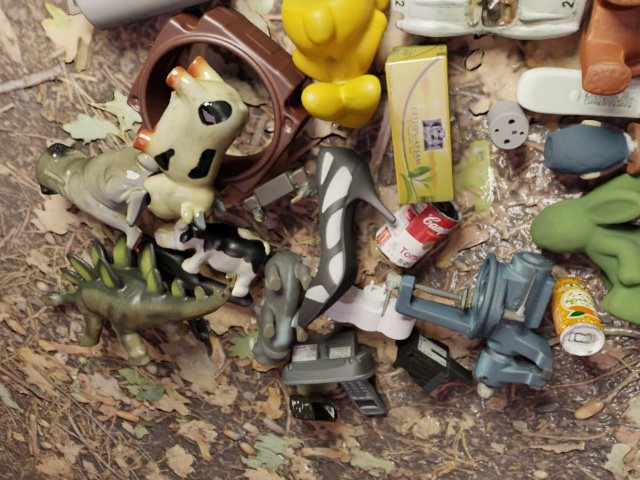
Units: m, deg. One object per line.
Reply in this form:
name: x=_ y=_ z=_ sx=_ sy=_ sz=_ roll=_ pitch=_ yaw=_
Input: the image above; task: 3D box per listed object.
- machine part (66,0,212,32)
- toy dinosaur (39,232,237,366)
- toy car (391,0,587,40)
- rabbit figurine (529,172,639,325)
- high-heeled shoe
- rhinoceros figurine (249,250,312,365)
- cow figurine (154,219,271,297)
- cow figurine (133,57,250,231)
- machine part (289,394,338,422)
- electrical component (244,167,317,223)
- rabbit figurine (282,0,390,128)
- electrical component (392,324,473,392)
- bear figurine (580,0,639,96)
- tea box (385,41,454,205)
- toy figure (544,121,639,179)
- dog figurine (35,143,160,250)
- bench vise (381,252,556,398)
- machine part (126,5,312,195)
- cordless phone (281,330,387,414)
machine part: x=-0.200 y=-0.305 z=0.633 sx=0.243 sy=0.079 sz=0.079 roll=-7 pitch=118 yaw=17
toy dinosaur: x=-0.298 y=0.094 z=0.847 sx=0.472 sy=0.105 sz=0.198 roll=1 pitch=120 yaw=29
toy car: x=0.178 y=-0.256 z=0.576 sx=0.202 sy=0.056 sz=0.073 roll=6 pitch=121 yaw=10
rabbit figurine: x=0.348 y=0.001 z=0.651 sx=0.170 sy=0.121 sz=0.159 roll=27 pitch=130 yaw=15
high-heeled shoe: x=-0.002 y=-0.002 z=0.739 sx=0.145 sy=0.086 sz=0.248 roll=42 pitch=112 yaw=15
rhinoceros figurine: x=-0.067 y=0.111 z=0.827 sx=0.073 sy=0.112 sz=0.190 roll=0 pitch=111 yaw=-25
cow figurine: x=-0.163 y=0.005 z=0.811 sx=0.167 sy=0.068 sz=0.098 roll=29 pitch=117 yaw=-7
cow figurine: x=-0.150 y=-0.099 z=0.640 sx=0.127 sy=0.085 sz=0.195 roll=39 pitch=121 yaw=-2
machine part: x=-0.016 y=0.293 z=0.926 sx=0.084 sy=0.039 sz=0.138 roll=9 pitch=160 yaw=16
electrical component: x=-0.055 y=-0.060 z=0.716 sx=0.102 sy=0.078 sz=0.045 roll=-27 pitch=96 yaw=11
rabbit figurine: x=0.031 y=-0.198 z=0.609 sx=0.122 sy=0.162 sz=0.173 roll=-10 pitch=135 yaw=7
electrical component: x=0.174 y=0.191 z=0.832 sx=0.119 sy=0.075 sz=0.047 roll=33 pitch=122 yaw=-9
bear figurine: x=0.364 y=-0.201 z=0.521 sx=0.196 sy=0.132 sz=0.120 roll=13 pitch=124 yaw=14
tea box: x=0.121 y=-0.138 z=0.637 sx=0.068 sy=0.098 sz=0.169 roll=-2 pitch=118 yaw=15
toy figure: x=0.345 y=-0.107 z=0.621 sx=0.155 sy=0.058 sz=0.064 roll=-1 pitch=126 yaw=9
dog figurine: x=-0.313 y=-0.098 z=0.753 sx=0.190 sy=0.121 sz=0.172 roll=30 pitch=127 yaw=-2
bench vise: x=0.204 y=0.105 z=0.740 sx=0.241 sy=0.129 sz=0.223 roll=15 pitch=124 yaw=9
machine part: x=-0.127 y=-0.172 z=0.688 sx=0.201 sy=0.087 sz=0.201 roll=38 pitch=123 yaw=-9
cordless phone: x=0.030 y=0.241 z=0.901 sx=0.147 sy=0.089 sz=0.184 roll=-10 pitch=133 yaw=19
